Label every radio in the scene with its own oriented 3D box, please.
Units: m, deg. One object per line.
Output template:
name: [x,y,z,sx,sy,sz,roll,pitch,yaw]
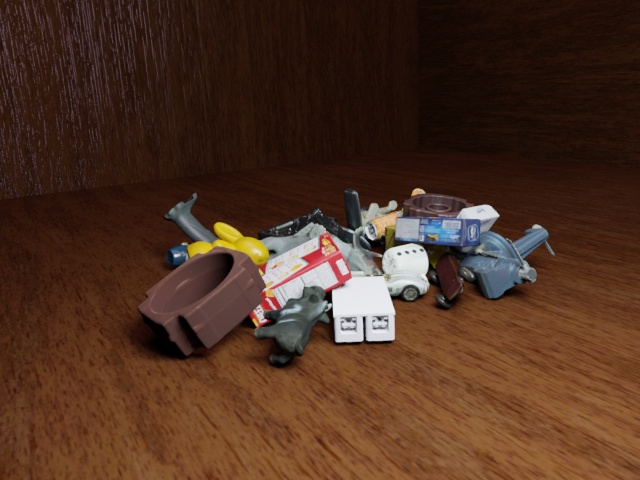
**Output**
radio: [-0.062,-0.011,1.525,0.131,0.073,0.229,8,18,35]

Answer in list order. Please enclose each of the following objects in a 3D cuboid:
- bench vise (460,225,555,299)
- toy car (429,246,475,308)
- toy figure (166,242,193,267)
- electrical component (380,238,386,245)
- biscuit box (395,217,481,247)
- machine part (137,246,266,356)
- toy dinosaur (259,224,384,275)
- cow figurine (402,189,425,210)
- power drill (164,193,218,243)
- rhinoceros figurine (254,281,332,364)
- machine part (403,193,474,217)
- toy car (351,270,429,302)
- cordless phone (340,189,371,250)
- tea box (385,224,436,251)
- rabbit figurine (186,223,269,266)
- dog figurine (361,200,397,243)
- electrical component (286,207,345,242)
bench vise: [0.416,0.030,1.171,0.241,0.128,0.224,-30,4,-20]
toy car: [0.277,0.078,1.127,0.053,0.089,0.202,37,16,-7]
toy figure: [-0.332,0.036,1.428,0.154,0.064,0.058,-12,52,-45]
electrical component: [0.181,-0.008,1.470,0.045,0.078,0.102,-15,25,2]
biscuit box: [0.260,-0.021,1.203,0.063,0.059,0.203,-1,5,-37]
machine part: [-0.214,0.106,0.984,0.201,0.087,0.202,-41,27,-26]
toy dinosaur: [-0.040,0.036,1.298,0.405,0.131,0.192,-3,-6,30]
cow figurine: [0.277,-0.063,1.486,0.098,0.167,0.068,1,36,-22]
power drill: [-0.295,-0.017,1.401,0.086,0.207,0.232,-29,9,32]
rhinoceros figurine: [-0.039,0.134,0.927,0.112,0.073,0.190,-28,11,22]
machine part: [0.295,-0.067,1.347,0.179,0.056,0.179,2,23,-1]
toy car: [0.130,0.095,1.143,0.202,0.056,0.073,-2,15,4]
cordless phone: [0.063,-0.051,1.448,0.089,0.184,0.147,-16,20,-28]
tea box: [0.255,0.001,1.387,0.169,0.098,0.068,-13,18,-27]
rabbit figurine: [-0.202,0.041,1.193,0.173,0.121,0.162,-15,37,-9]
dog figurine: [0.129,-0.043,1.607,0.172,0.121,0.191,-10,3,-36]
electrical component: [-0.003,-0.004,1.377,0.115,0.134,0.058,-33,25,28]
